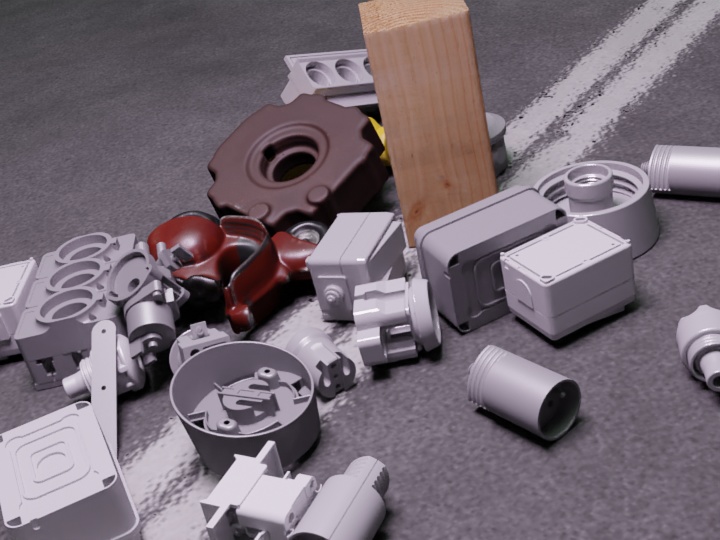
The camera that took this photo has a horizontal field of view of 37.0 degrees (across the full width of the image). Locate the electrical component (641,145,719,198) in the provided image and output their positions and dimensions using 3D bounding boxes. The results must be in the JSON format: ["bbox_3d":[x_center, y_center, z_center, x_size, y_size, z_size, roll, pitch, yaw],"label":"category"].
[{"bbox_3d":[0.289,-0.087,0.948,0.081,0.043,0.043,8,36,33],"label":"electrical component"}]

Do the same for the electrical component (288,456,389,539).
[{"bbox_3d":[-0.008,0.150,0.668,0.043,0.043,0.081,3,34,27],"label":"electrical component"}]

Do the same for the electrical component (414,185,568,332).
[{"bbox_3d":[0.106,-0.011,0.861,0.113,0.078,0.057,-24,34,-17],"label":"electrical component"}]

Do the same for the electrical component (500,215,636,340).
[{"bbox_3d":[0.165,0.006,0.823,0.096,0.061,0.062,-24,31,-18],"label":"electrical component"}]

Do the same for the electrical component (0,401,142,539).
[{"bbox_3d":[-0.201,0.151,0.734,0.078,0.057,0.113,-23,31,-14],"label":"electrical component"}]

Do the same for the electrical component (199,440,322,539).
[{"bbox_3d":[-0.060,0.153,0.688,0.064,0.042,0.081,6,36,25],"label":"electrical component"}]

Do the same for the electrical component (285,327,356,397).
[{"bbox_3d":[-0.030,0.071,0.818,0.040,0.040,0.046,-28,39,-23],"label":"electrical component"}]

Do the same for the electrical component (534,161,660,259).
[{"bbox_3d":[0.197,-0.055,0.914,0.108,0.060,0.108,-10,30,6],"label":"electrical component"}]

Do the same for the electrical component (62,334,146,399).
[{"bbox_3d":[-0.208,0.084,0.867,0.062,0.048,0.048,-24,30,-3],"label":"electrical component"}]

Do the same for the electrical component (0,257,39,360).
[{"bbox_3d":[-0.321,0.042,0.966,0.062,0.061,0.096,-11,30,4],"label":"electrical component"}]

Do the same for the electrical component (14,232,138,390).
[{"bbox_3d":[-0.242,0.030,0.954,0.089,0.061,0.150,-13,30,2],"label":"electrical component"}]

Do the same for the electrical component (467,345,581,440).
[{"bbox_3d":[0.106,0.081,0.737,0.043,0.043,0.081,-32,34,-29],"label":"electrical component"}]

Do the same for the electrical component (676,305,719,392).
[{"bbox_3d":[0.238,0.056,0.725,0.043,0.043,0.062,-7,32,12],"label":"electrical component"}]

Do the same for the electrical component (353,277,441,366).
[{"bbox_3d":[0.030,0.038,0.830,0.057,0.058,0.078,-11,31,10],"label":"electrical component"}]

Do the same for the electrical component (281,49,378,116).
[{"bbox_3d":[-0.024,-0.208,1.226,0.121,0.063,0.078,-14,65,-37],"label":"electrical component"}]

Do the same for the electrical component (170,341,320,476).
[{"bbox_3d":[-0.079,0.098,0.765,0.099,0.064,0.099,-11,30,6],"label":"electrical component"}]

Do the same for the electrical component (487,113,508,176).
[{"bbox_3d":[0.108,-0.122,1.076,0.080,0.051,0.080,-10,30,6],"label":"electrical component"}]

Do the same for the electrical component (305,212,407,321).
[{"bbox_3d":[0.000,0.000,0.902,0.061,0.061,0.096,0,32,23],"label":"electrical component"}]

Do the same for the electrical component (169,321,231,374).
[{"bbox_3d":[-0.121,0.071,0.837,0.048,0.066,0.055,-15,12,-18],"label":"electrical component"}]
